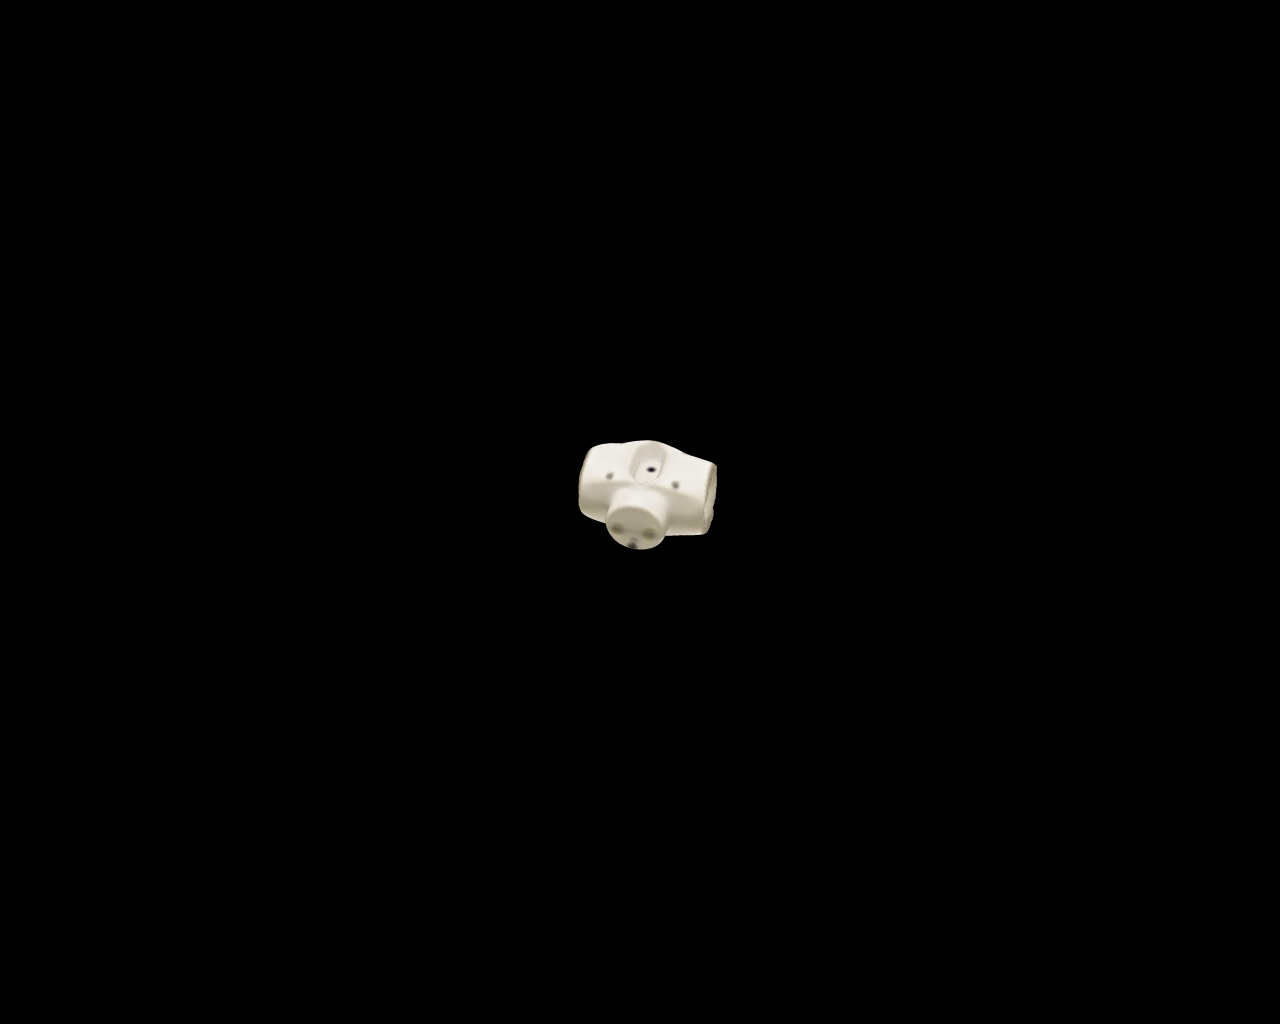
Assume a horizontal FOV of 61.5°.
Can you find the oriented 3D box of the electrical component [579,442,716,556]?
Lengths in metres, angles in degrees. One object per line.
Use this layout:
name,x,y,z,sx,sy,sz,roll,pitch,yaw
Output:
electrical component,0.001,-0.003,0.650,0.077,0.043,0.079,10,43,11
